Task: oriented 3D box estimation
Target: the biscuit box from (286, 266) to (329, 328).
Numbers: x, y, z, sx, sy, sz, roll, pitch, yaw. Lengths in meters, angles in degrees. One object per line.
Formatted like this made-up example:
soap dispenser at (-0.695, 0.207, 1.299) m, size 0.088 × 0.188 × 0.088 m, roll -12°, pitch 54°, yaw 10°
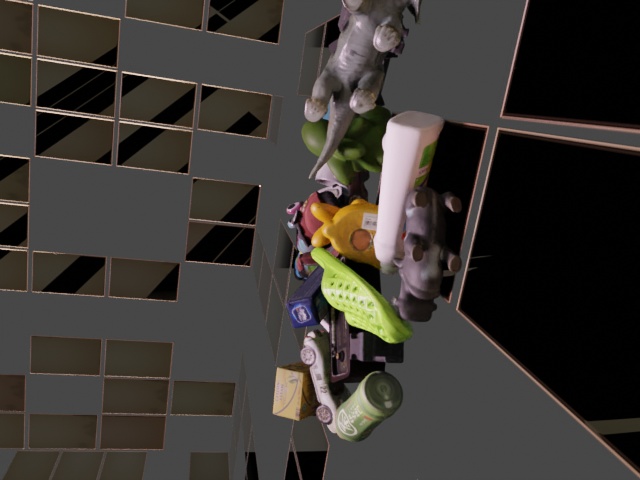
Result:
biscuit box at (-0.003, 0.111, 1.123) m, size 0.203 × 0.063 × 0.059 m, roll -44°, pitch -62°, yaw -63°

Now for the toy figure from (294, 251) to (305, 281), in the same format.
toy figure at (-0.015, 0.042, 1.391) m, size 0.089 × 0.082 × 0.180 m, roll 61°, pitch 140°, yaw 36°

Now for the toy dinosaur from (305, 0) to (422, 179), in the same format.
toy dinosaur at (0.071, -0.300, 0.870) m, size 0.404 × 0.131 × 0.192 m, roll -58°, pitch -2°, yaw 37°

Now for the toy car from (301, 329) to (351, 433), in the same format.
toy car at (0.017, 0.274, 1.057) m, size 0.056 × 0.073 × 0.201 m, roll -17°, pitch 86°, yaw 31°

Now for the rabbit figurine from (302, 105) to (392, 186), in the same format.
rabbit figurine at (0.050, -0.171, 0.999) m, size 0.159 × 0.170 × 0.121 m, roll -97°, pitch 17°, yaw -46°

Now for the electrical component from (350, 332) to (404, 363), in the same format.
electrical component at (0.096, 0.173, 0.867) m, size 0.119 × 0.075 × 0.047 m, roll 129°, pitch 143°, yaw -74°

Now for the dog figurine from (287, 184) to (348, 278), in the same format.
dog figurine at (0.017, 0.002, 1.244) m, size 0.109 × 0.192 × 0.219 m, roll -112°, pitch -4°, yaw -58°

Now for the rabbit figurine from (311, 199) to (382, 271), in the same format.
rabbit figurine at (0.064, -0.019, 0.977) m, size 0.173 × 0.162 × 0.121 m, roll -66°, pitch -25°, yaw -73°

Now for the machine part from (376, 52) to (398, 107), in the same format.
machine part at (0.116, -0.311, 1.069) m, size 0.084 × 0.039 × 0.138 m, roll -90°, pitch 12°, yaw -46°

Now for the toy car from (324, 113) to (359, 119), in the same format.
toy car at (0.049, -0.271, 1.189) m, size 0.109 × 0.103 × 0.161 m, roll 119°, pitch 152°, yaw -74°

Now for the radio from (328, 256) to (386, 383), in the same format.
radio at (0.064, 0.151, 1.012) m, size 0.131 × 0.073 × 0.229 m, roll 123°, pitch 150°, yaw -62°

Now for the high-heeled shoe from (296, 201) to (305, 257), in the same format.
high-heeled shoe at (-0.041, -0.017, 1.429) m, size 0.145 × 0.086 × 0.248 m, roll -65°, pitch -12°, yaw -3°

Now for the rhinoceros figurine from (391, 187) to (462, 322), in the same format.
rhinoceros figurine at (0.140, 0.019, 0.746) m, size 0.112 × 0.073 × 0.190 m, roll 173°, pitch 102°, yaw -75°

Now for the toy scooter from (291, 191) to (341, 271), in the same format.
toy scooter at (-0.002, -0.003, 1.084) m, size 0.075 × 0.135 × 0.183 m, roll -96°, pitch -19°, yaw -67°

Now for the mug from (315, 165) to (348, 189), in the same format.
mug at (0.041, -0.181, 1.244) m, size 0.109 × 0.081 × 0.107 m, roll 154°, pitch 129°, yaw -82°

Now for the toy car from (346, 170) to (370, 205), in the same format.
toy car at (0.077, -0.123, 1.121) m, size 0.089 × 0.053 × 0.202 m, roll 75°, pitch -166°, yaw -65°

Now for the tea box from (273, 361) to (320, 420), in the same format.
tea box at (-0.023, 0.309, 1.130) m, size 0.169 × 0.068 × 0.098 m, roll 12°, pitch -97°, yaw -59°

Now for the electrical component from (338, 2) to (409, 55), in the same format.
electrical component at (0.097, -0.410, 1.020) m, size 0.134 × 0.115 × 0.058 m, roll -102°, pitch 23°, yaw -48°

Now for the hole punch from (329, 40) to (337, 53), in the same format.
hole punch at (0.086, -0.388, 1.165) m, size 0.142 × 0.092 × 0.115 m, roll -140°, pitch 27°, yaw -71°
